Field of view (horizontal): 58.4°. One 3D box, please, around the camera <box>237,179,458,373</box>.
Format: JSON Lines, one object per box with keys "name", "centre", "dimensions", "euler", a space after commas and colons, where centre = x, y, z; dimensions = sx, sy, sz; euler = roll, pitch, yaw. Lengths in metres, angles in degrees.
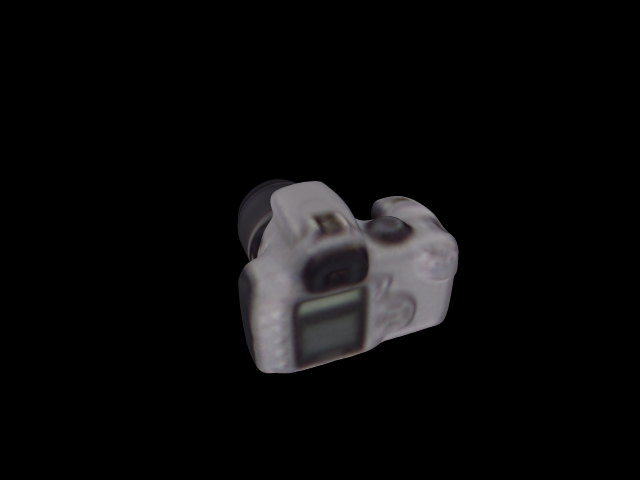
{"name": "camera", "centre": [0.004, 0.001, 0.400], "dimensions": [0.143, 0.101, 0.136], "euler": [-13, 38, -18]}
